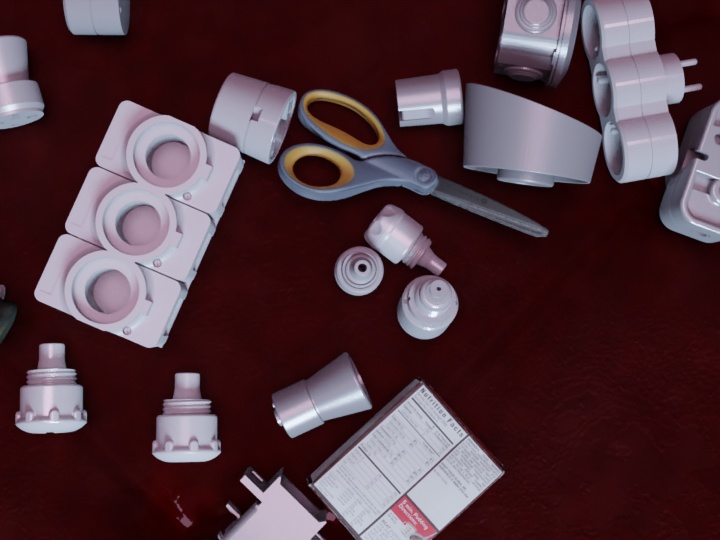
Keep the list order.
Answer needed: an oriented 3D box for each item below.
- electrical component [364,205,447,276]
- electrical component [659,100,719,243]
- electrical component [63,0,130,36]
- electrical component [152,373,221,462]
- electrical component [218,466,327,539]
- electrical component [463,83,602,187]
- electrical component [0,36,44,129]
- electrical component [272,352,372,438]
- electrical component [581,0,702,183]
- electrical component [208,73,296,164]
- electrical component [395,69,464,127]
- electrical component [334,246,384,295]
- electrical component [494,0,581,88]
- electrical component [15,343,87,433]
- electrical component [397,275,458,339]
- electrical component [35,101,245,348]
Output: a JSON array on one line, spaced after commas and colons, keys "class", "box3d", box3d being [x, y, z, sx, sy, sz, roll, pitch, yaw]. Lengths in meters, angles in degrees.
[{"class": "electrical component", "box3d": [0.035, -0.018, 0.777, 0.061, 0.035, 0.035, 37, 86, -3]}, {"class": "electrical component", "box3d": [0.258, -0.070, 0.779, 0.054, 0.059, 0.095, 20, 86, -2]}, {"class": "electrical component", "box3d": [-0.169, -0.236, 0.758, 0.074, 0.052, 0.138, 0, 100, -3]}, {"class": "electrical component", "box3d": [-0.122, 0.104, 0.758, 0.048, 0.048, 0.062, 0, 80, -3]}, {"class": "electrical component", "box3d": [-0.061, 0.180, 0.759, 0.081, 0.042, 0.064, 44, 89, 0]}, {"class": "electrical component", "box3d": [0.119, -0.092, 0.755, 0.099, 0.099, 0.064, 8, 93, -3]}, {"class": "electrical component", "box3d": [-0.252, -0.132, 0.762, 0.045, 0.045, 0.055, -16, 89, -4]}, {"class": "electrical component", "box3d": [-0.029, 0.092, 0.765, 0.065, 0.044, 0.044, -25, 89, 1]}, {"class": "electrical component", "box3d": [0.212, -0.137, 0.783, 0.074, 0.052, 0.138, -10, 88, -4]}, {"class": "electrical component", "box3d": [-0.077, -0.109, 0.766, 0.047, 0.055, 0.055, 21, 86, 2]}, {"class": "electrical component", "box3d": [0.050, -0.123, 0.781, 0.046, 0.040, 0.040, -6, 87, 2]}, {"class": "electrical component", "box3d": [0.000, 0.000, 0.760, 0.035, 0.061, 0.035, 0, 87, -3]}, {"class": "electrical component", "box3d": [0.126, -0.173, 0.768, 0.051, 0.080, 0.080, 9, 87, 3]}, {"class": "electrical component", "box3d": [-0.216, 0.083, 0.754, 0.048, 0.048, 0.062, -2, 80, -3]}, {"class": "electrical component", "box3d": [0.049, 0.023, 0.757, 0.040, 0.078, 0.040, 1, 74, -5]}, {"class": "electrical component", "box3d": [-0.152, -0.030, 0.754, 0.089, 0.062, 0.150, 24, 86, -2]}]
